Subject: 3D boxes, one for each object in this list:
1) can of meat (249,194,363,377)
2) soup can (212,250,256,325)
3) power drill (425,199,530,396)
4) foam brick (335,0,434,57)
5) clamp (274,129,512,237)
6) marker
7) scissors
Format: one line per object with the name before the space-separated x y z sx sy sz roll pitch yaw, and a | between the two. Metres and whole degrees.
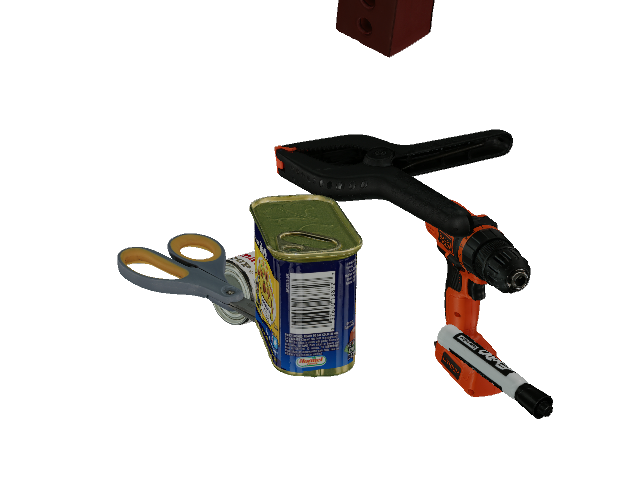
can of meat | -0.010 0.027 0.669 0.057 0.084 0.102 -4 22 -12
soup can | -0.055 0.042 1.082 0.102 0.068 0.069 -16 11 -42
power drill | 0.166 0.066 1.120 0.057 0.188 0.184 -10 25 -14
foam brick | 0.048 -0.180 0.754 0.053 0.078 0.051 32 51 25
clamp | 0.063 -0.066 0.948 0.210 0.036 0.164 11 34 25
marker | 0.131 0.098 0.801 0.020 0.020 0.121 0 23 -33
scissors | -0.067 0.035 0.842 0.202 0.016 0.096 17 31 23
